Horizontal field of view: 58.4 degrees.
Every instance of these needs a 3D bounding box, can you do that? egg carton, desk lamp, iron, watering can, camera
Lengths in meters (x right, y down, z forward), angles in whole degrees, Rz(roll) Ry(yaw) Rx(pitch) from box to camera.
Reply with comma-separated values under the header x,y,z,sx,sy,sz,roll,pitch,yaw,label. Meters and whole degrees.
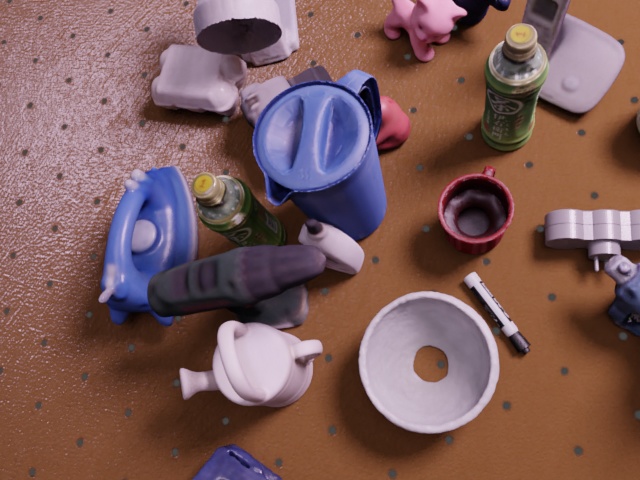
x,y,z,sx,sy,sz,roll,pitch,yaw,label
-0.193,-0.254,0.915,0.150,0.069,0.107,8,76,16,egg carton
-0.110,-0.348,0.846,0.117,0.214,0.203,-9,72,11,desk lamp
-0.254,-0.011,0.819,0.118,0.142,0.258,-1,74,13,iron
-0.086,0.156,0.700,0.173,0.194,0.100,-39,69,0,watering can
-0.036,-0.190,0.842,0.137,0.101,0.143,-30,69,3,camera

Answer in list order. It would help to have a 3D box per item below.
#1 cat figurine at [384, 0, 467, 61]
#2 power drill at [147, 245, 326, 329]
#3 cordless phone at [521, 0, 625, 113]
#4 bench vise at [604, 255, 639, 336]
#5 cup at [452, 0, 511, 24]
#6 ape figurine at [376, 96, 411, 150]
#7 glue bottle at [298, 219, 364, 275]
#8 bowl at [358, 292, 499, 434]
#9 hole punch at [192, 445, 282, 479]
x,y,z,sx,sy,sz,roll,pitch,yaw,label
0.148,-0.326,0.829,0.127,0.118,0.067,41,87,21,cat figurine
-0.084,0.061,0.721,0.229,0.209,0.075,-10,72,10,power drill
0.318,-0.258,0.732,0.147,0.185,0.094,35,84,20,cordless phone
0.397,0.090,0.591,0.207,0.220,0.121,19,79,18,bench vise
0.229,-0.353,0.830,0.092,0.095,0.117,-41,69,-1,cup
0.088,-0.171,0.811,0.076,0.092,0.078,26,81,19,ape figurine
0.007,0.003,0.735,0.078,0.173,0.037,14,77,17,glue bottle
0.135,0.153,0.713,0.167,0.075,0.167,-4,73,12,bowl
-0.111,0.319,0.713,0.108,0.091,0.101,28,82,20,hole punch
